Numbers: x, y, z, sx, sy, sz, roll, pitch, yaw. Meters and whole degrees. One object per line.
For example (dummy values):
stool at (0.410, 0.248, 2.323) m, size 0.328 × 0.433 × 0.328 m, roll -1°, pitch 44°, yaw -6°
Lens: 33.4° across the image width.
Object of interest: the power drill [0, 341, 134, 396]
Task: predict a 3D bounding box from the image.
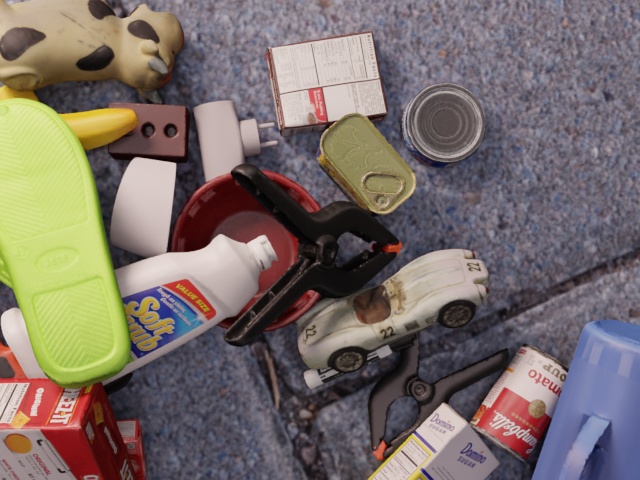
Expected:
power drill at (-0.297, 0.098, 1.044) m, size 0.184 × 0.057 × 0.187 m, roll -25°, pitch 89°, yaw -6°

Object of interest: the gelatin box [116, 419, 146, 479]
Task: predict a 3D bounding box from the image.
gelatin box at (-0.216, 0.209, 1.038) m, size 0.089 × 0.073 × 0.030 m, roll -2°, pitch 43°, yaw -4°

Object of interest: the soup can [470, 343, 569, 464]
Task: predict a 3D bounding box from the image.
soup can at (0.206, 0.165, 1.079) m, size 0.068 × 0.068 × 0.102 m, roll 35°, pitch 84°, yaw -2°

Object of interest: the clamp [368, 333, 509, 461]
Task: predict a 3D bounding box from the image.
clamp at (0.096, 0.141, 1.087) m, size 0.120 × 0.039 × 0.171 m, roll 41°, pitch 84°, yaw 14°

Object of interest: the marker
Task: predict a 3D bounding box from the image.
marker at (0.041, 0.119, 1.076) m, size 0.121 × 0.020 × 0.020 m, roll -24°, pitch 89°, yaw 10°

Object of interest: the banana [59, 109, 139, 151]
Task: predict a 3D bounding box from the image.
banana at (-0.274, -0.113, 1.004) m, size 0.197 × 0.037 × 0.070 m, roll 13°, pitch 129°, yaw -20°

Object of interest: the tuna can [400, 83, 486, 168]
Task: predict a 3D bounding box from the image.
tuna can at (0.128, -0.119, 1.106) m, size 0.086 × 0.034 × 0.086 m, roll 0°, pitch 86°, yaw -5°

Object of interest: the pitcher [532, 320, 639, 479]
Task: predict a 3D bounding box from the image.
pitcher at (0.271, 0.205, 1.015) m, size 0.145 × 0.149 × 0.243 m, roll 11°, pitch 99°, yaw -11°

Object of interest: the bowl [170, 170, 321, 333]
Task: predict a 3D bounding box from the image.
bowl at (-0.068, 0.012, 1.070) m, size 0.162 × 0.055 × 0.162 m, roll 0°, pitch 87°, yaw -5°

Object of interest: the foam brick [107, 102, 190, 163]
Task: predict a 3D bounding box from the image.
foam brick at (-0.171, -0.107, 1.070) m, size 0.078 × 0.051 × 0.053 m, roll 1°, pitch 87°, yaw -5°

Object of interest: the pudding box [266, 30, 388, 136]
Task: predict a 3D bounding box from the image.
pudding box at (0.007, -0.161, 1.096) m, size 0.113 × 0.039 × 0.090 m, roll -9°, pitch 86°, yaw -7°

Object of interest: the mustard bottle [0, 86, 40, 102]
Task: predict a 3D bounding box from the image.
mustard bottle at (-0.284, -0.054, 1.054) m, size 0.096 × 0.058 × 0.191 m, roll -31°, pitch 90°, yaw -13°

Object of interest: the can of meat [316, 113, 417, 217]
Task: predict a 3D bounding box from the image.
can of meat at (0.043, -0.071, 1.070) m, size 0.057 × 0.084 × 0.102 m, roll -41°, pitch 91°, yaw -7°

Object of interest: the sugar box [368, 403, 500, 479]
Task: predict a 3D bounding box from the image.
sugar box at (0.090, 0.253, 1.055) m, size 0.176 × 0.048 × 0.093 m, roll -46°, pitch 133°, yaw -8°

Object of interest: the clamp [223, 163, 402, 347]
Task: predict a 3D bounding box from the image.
clamp at (-0.007, 0.001, 1.005) m, size 0.209 × 0.036 × 0.164 m, roll -12°, pitch 106°, yaw -39°

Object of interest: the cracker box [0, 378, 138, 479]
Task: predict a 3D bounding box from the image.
cracker box at (-0.285, 0.202, 0.966) m, size 0.214 × 0.072 × 0.164 m, roll -3°, pitch 128°, yaw 10°

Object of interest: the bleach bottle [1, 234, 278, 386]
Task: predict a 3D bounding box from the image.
bleach bottle at (-0.159, 0.058, 0.995) m, size 0.250 × 0.068 × 0.102 m, roll -27°, pitch 112°, yaw -7°
